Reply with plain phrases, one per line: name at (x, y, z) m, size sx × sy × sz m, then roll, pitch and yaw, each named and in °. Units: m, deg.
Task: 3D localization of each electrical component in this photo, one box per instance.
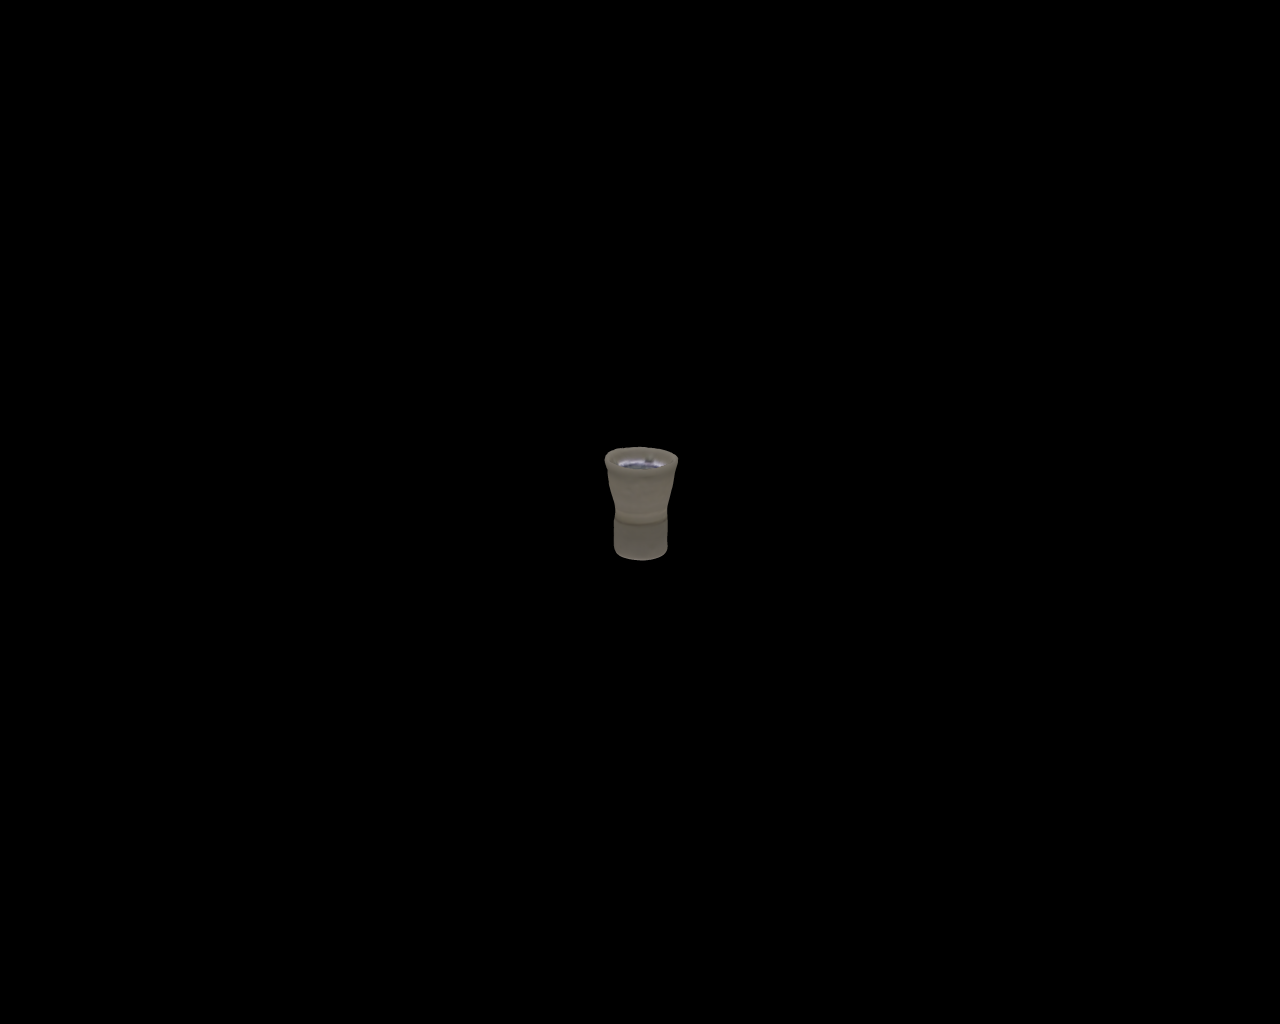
electrical component at (0.001, -0.003, 0.650) m, size 0.044 × 0.065 × 0.044 m, roll 0°, pitch 20°, yaw 0°
